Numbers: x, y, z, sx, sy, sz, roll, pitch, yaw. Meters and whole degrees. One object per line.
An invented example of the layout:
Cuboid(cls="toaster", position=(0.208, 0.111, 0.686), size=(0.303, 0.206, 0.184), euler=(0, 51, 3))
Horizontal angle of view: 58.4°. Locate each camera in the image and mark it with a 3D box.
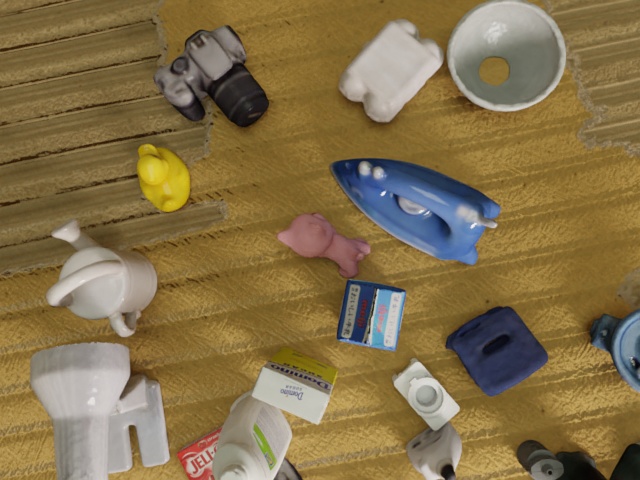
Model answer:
Cuboid(cls="camera", position=(-0.153, -0.230, 0.852), size=(0.143, 0.101, 0.137), euler=(-39, 85, 0))

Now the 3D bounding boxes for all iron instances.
Cuboid(cls="iron", position=(0.127, -0.063, 0.805), size=(0.258, 0.141, 0.119), euler=(25, 87, 5))

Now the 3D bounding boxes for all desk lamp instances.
Cuboid(cls="desk lamp", position=(-0.289, 0.233, 0.768), size=(0.118, 0.213, 0.203), euler=(-11, 85, 2))

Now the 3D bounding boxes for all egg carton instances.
Cuboid(cls="egg carton", position=(0.105, -0.254, 0.857), size=(0.107, 0.069, 0.150), euler=(41, 89, 5))

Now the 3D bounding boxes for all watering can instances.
Cuboid(cls="watering can", position=(-0.311, 0.054, 0.792), size=(0.173, 0.194, 0.101), euler=(38, 89, 5))

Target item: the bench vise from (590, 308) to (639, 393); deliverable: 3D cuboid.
Cuboid(cls="bench vise", position=(0.483, 0.149, 0.732), size=(0.207, 0.220, 0.121), euler=(6, 86, 4))

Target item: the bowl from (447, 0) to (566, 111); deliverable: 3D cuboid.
Cuboid(cls="bowl", position=(0.267, -0.263, 0.846), size=(0.167, 0.075, 0.167), euler=(0, 86, 3))

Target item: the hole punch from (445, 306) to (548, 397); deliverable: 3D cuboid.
Cuboid(cls="hole punch", position=(0.246, 0.154, 0.808), size=(0.108, 0.091, 0.101), euler=(-32, 85, 0))

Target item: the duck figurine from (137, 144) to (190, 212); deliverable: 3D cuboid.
Cuboid(cls="duck figurine", position=(-0.241, -0.095, 0.854), size=(0.077, 0.086, 0.104), euler=(-20, 85, 1))

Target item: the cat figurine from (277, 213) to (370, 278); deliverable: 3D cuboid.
Cuboid(cls="cat figurine", position=(0.008, 0.003, 0.818), size=(0.127, 0.118, 0.067), euler=(25, 87, 5))

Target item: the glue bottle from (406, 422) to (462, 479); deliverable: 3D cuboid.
Cuboid(cls="glue bottle", position=(0.158, 0.289, 0.761), size=(0.078, 0.173, 0.037), euler=(-33, 84, 0))

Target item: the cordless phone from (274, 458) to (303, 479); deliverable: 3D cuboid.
Cuboid(cls="cordless phone", position=(-0.086, 0.380, 0.760), size=(0.147, 0.185, 0.094), euler=(-44, 84, -1))

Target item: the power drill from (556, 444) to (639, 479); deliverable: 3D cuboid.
Cuboid(cls="power drill", position=(0.346, 0.358, 0.728), size=(0.075, 0.208, 0.230), euler=(31, 88, 5))
